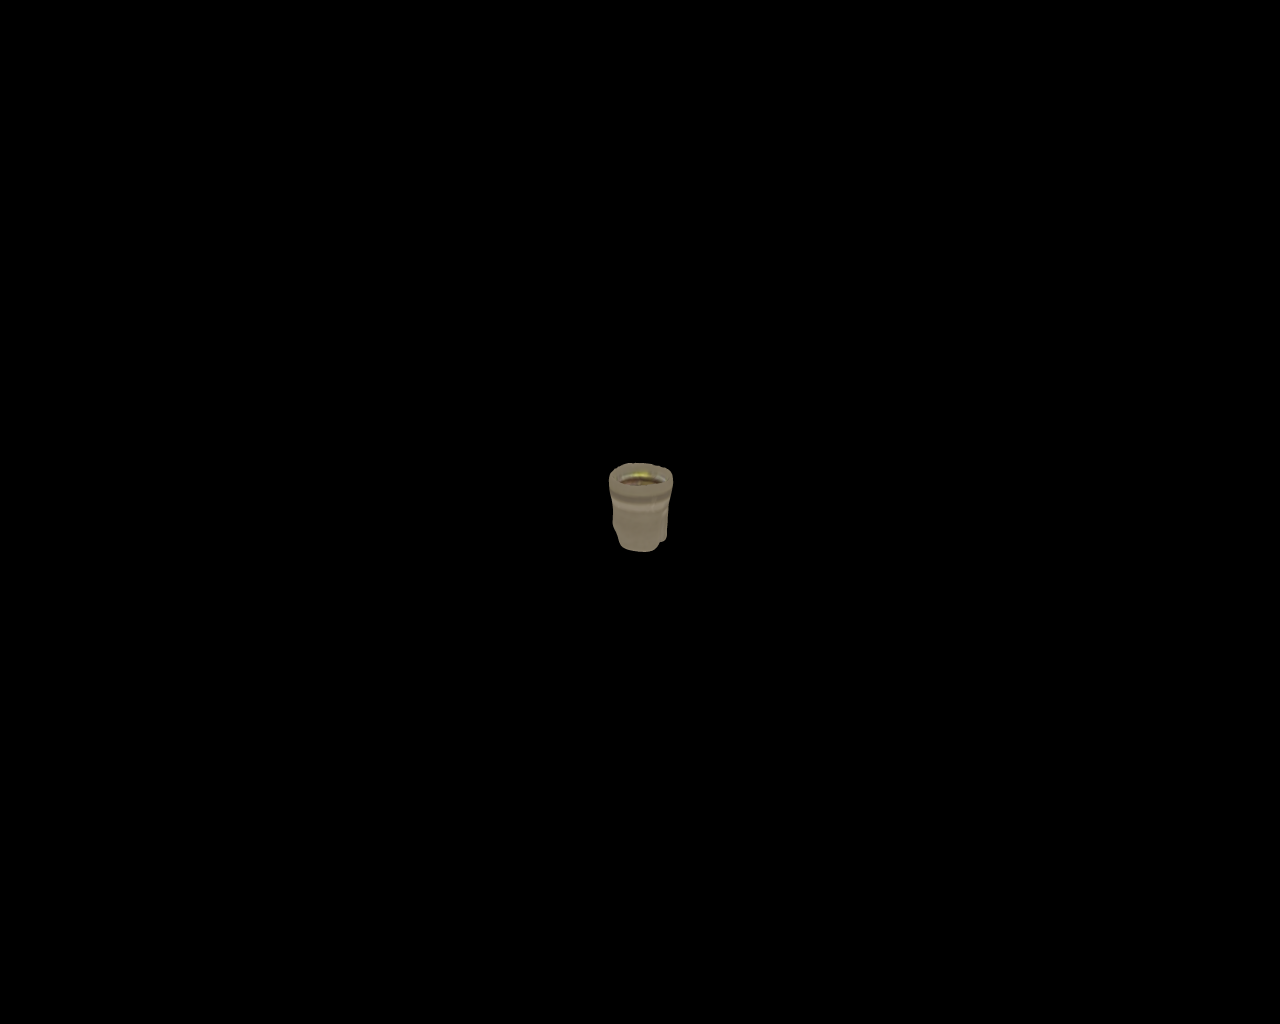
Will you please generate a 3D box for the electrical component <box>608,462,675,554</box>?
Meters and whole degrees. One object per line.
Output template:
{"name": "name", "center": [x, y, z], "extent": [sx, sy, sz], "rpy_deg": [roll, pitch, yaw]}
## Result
{"name": "electrical component", "center": [0.001, -0.003, 0.650], "extent": [0.040, 0.046, 0.040], "rpy_deg": [0, 23, 0]}
